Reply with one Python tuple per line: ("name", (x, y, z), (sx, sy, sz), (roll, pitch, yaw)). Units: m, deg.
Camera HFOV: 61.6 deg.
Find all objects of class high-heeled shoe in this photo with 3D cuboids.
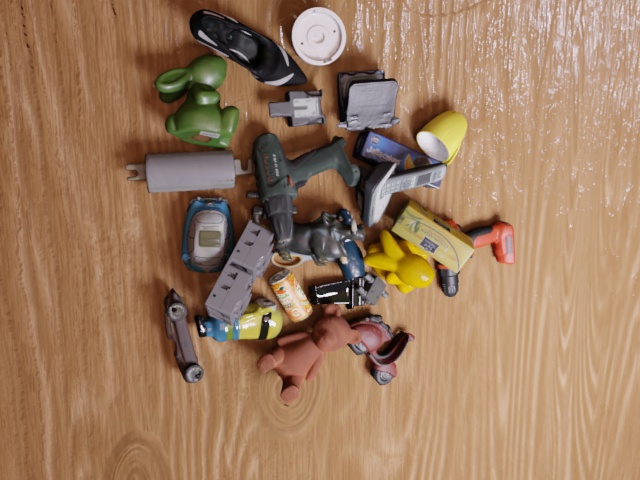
("high-heeled shoe", (-0.125, -0.361, 1.017), (0.249, 0.145, 0.086), (18, 95, -16))

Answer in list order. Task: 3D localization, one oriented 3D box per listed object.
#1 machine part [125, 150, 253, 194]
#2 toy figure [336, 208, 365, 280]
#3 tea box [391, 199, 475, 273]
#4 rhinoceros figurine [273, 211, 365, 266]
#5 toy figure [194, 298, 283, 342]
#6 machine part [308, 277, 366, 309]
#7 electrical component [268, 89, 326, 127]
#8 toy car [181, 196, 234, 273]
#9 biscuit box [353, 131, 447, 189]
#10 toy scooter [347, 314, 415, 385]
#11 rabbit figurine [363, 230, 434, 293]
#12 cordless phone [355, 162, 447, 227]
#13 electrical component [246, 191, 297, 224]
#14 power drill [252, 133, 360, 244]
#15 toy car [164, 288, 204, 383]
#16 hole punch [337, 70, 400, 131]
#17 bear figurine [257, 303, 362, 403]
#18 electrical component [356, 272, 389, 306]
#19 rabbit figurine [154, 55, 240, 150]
("machine part", (-0.254, -0.134, 1.058), (0.243, 0.079, 0.079), (-4, 101, -15))
("toy figure", (0.058, 0.008, 1.170), (0.058, 0.064, 0.154), (-14, 86, 6))
("tea box", (0.245, -0.012, 1.167), (0.170, 0.098, 0.068), (34, 108, 0))
("rhinoceros figurine", (-0.002, -0.003, 1.111), (0.190, 0.073, 0.112), (0, 77, 5))
("toy figure", (-0.169, 0.174, 1.134), (0.180, 0.082, 0.089), (-9, 113, -18))
("machine part", (0.041, 0.119, 1.200), (0.139, 0.039, 0.084), (0, 104, -24))
("electrical component", (-0.049, -0.268, 1.105), (0.119, 0.048, 0.074), (-11, 102, -13))
("toy car", (-0.221, -0.004, 1.077), (0.109, 0.103, 0.161), (3, 101, -17))
("biscuit box", (0.174, -0.174, 1.174), (0.202, 0.063, 0.059), (19, 93, -18))
("toy scooter", (0.143, 0.233, 1.231), (0.135, 0.075, 0.183), (-40, 110, -6))
("rabbit figurine", (0.180, 0.044, 1.157), (0.162, 0.173, 0.122), (35, 93, -23))
("cordless phone", (0.171, -0.109, 1.139), (0.184, 0.089, 0.146), (-13, 147, -7))
("electrical component", (-0.101, -0.067, 1.131), (0.102, 0.045, 0.078), (-8, 73, -16))
("power drill", (-0.028, -0.119, 1.085), (0.207, 0.086, 0.232), (-19, 73, -11))
("toy car", (-0.285, 0.199, 1.100), (0.053, 0.089, 0.202), (-16, 105, -16))
("hole punch", (0.095, -0.296, 1.130), (0.142, 0.092, 0.115), (-9, 131, -16))
("bear figurine", (-0.016, 0.234, 1.144), (0.196, 0.132, 0.120), (-35, 90, 15))
("electrical component", (0.120, 0.116, 1.217), (0.094, 0.021, 0.063), (44, 67, -35))
("rabbit figurine", (-0.233, -0.275, 1.038), (0.159, 0.121, 0.170), (6, 80, -9))
